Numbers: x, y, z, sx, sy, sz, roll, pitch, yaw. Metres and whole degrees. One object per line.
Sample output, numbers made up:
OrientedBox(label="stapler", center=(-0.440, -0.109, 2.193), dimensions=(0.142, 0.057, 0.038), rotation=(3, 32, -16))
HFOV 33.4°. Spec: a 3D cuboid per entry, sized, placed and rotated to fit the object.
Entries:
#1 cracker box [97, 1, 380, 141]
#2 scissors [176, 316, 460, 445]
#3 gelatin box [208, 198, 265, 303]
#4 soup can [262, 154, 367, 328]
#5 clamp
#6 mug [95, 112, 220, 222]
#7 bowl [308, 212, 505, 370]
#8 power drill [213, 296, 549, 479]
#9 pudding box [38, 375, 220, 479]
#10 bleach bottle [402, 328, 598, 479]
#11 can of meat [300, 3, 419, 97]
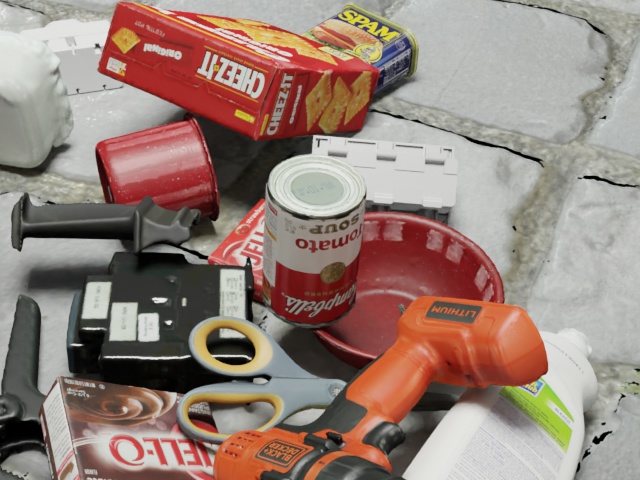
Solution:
OrientedBox(label="cracker box", center=(-0.064, -0.151, 0.946), dimensions=(0.164, 0.072, 0.213), rotation=(24, 16, 21))
OrientedBox(label="scissors", center=(-0.003, 0.087, 0.716), dimensions=(0.201, 0.016, 0.096), rotation=(-8, 65, -23))
OrientedBox(label="gelatin box", center=(-0.037, 0.011, 0.856), dimensions=(0.073, 0.030, 0.089), rotation=(21, 43, 19))
OrientedBox(label="soup can", center=(-0.005, 0.001, 0.729), dimensions=(0.068, 0.102, 0.068), rotation=(3, 42, -2))
OrientedBox(label="clamp", center=(-0.208, 0.117, 0.712), dimensions=(0.210, 0.036, 0.164), rotation=(30, 45, 28))
OrientedBox(label="mug", center=(-0.139, -0.052, 0.885), dimensions=(0.081, 0.093, 0.117), rotation=(-16, 14, -15))
OrientedBox(label="bowl", center=(0.054, 0.050, 0.800), dimensions=(0.162, 0.055, 0.162), rotation=(3, 41, -3))
OrientedBox(label="power drill", center=(0.049, 0.106, 0.623), dimensions=(0.187, 0.057, 0.185), rotation=(-35, 23, -31))
OrientedBox(label="pudding box", center=(-0.112, 0.135, 0.666), dimensions=(0.113, 0.039, 0.090), rotation=(13, 32, -34))
OrientedBox(label="bleach bottle", center=(0.128, 0.140, 0.693), dimensions=(0.102, 0.068, 0.250), rotation=(45, 43, 3))
OrientedBox(label="can of meat", center=(0.033, -0.185, 1.072), dimensions=(0.102, 0.057, 0.083), rotation=(32, 50, 29))
